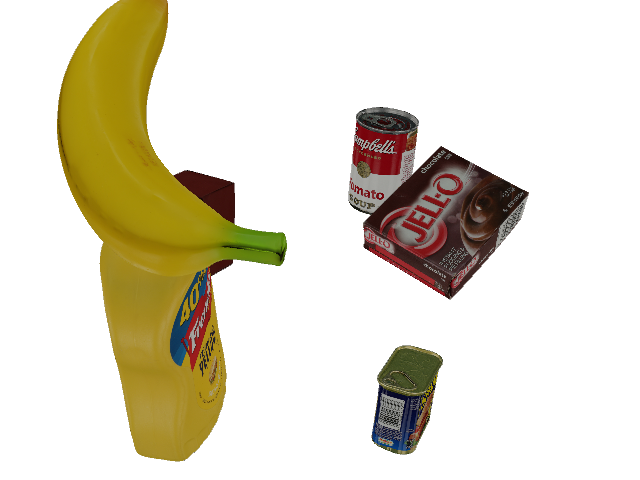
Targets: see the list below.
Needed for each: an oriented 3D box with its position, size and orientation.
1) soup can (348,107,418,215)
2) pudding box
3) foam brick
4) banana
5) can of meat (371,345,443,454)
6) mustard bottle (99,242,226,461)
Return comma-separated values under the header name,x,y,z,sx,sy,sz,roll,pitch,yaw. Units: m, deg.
name,x,y,z,sx,sy,sz,roll,pitch,yaw
soup can,0.067,-0.087,1.170,0.068,0.102,0.068,4,29,-3
pudding box,0.103,-0.017,0.877,0.090,0.039,0.113,32,56,24
foam brick,-0.108,-0.012,0.903,0.053,0.078,0.051,14,23,27
banana,-0.077,-0.046,0.450,0.069,0.037,0.198,-8,45,-20
can of meat,0.097,0.180,1.207,0.057,0.084,0.102,14,24,16
mustard bottle,-0.093,0.040,0.631,0.058,0.192,0.096,8,46,9
